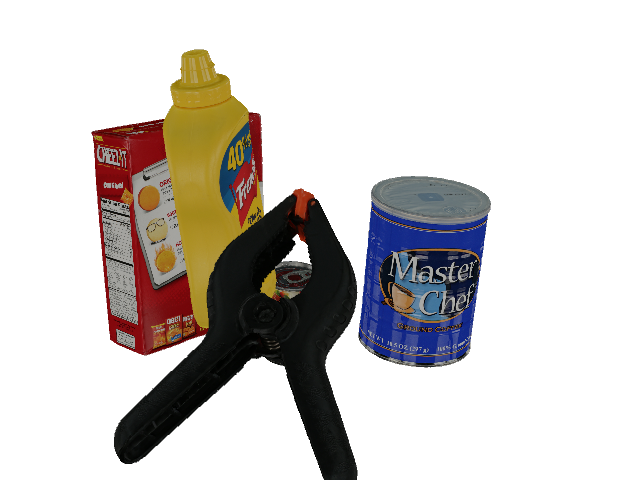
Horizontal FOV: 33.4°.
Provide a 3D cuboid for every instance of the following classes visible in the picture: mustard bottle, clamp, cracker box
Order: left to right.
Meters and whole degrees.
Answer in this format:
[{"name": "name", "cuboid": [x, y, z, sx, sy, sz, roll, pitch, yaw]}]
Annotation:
[{"name": "cracker box", "cuboid": [-0.136, -0.013, 1.058, 0.072, 0.214, 0.163, 13, 21, 43]}, {"name": "mustard bottle", "cuboid": [-0.074, -0.041, 0.760, 0.058, 0.191, 0.096, 0, 25, 16]}, {"name": "clamp", "cuboid": [-0.018, 0.053, 0.544, 0.120, 0.171, 0.039, 19, -26, 11]}]

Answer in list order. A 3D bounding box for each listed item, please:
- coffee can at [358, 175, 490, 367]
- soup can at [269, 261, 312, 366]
[{"name": "coffee can", "cuboid": [0.090, 0.026, 0.939, 0.103, 0.140, 0.103, 4, 22, -2]}, {"name": "soup can", "cuboid": [-0.033, 0.084, 1.220, 0.068, 0.102, 0.068, 2, 26, -1]}]
